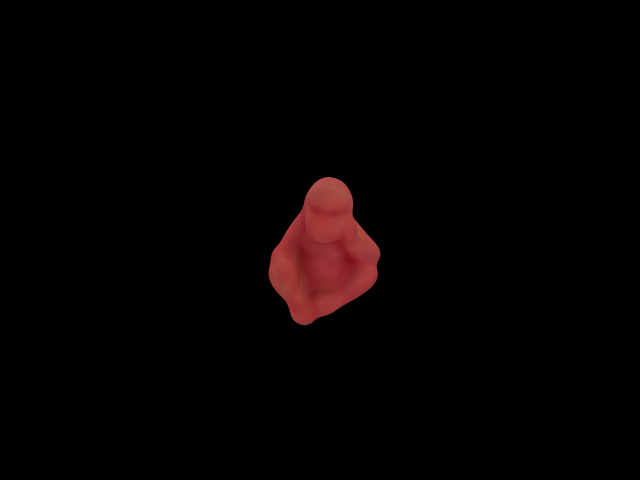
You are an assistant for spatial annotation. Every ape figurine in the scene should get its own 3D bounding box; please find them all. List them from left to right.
[{"bbox_3d":[0.004,0.001,0.400,0.077,0.092,0.076,2,27,4],"label":"ape figurine"}]
